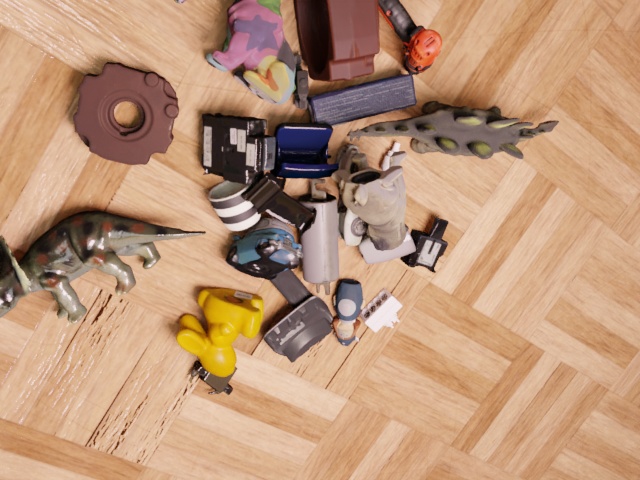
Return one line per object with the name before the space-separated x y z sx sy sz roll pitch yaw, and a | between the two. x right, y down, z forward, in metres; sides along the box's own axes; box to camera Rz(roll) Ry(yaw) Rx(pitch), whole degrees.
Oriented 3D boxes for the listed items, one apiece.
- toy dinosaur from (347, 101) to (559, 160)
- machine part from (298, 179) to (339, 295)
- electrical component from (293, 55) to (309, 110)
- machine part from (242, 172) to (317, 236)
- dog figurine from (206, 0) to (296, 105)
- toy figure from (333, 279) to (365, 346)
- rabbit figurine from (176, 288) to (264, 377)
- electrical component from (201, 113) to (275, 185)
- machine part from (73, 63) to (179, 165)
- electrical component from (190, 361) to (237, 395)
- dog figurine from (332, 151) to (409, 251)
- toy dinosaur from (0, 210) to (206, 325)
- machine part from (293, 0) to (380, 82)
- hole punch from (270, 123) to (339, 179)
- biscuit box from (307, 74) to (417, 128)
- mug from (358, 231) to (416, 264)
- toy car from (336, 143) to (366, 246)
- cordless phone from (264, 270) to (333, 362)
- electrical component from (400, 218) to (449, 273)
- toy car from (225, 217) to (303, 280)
toy dinosaur | 0.254 -0.204 1.001 0.471 0.199 0.105 -7 107 -15
machine part | -0.002 -0.003 1.065 0.079 0.079 0.243 -8 110 -12
electrical component | -0.036 -0.284 0.968 0.021 0.063 0.093 -5 108 -13
machine part | -0.064 -0.063 0.966 0.138 0.039 0.084 35 116 -30
dog figurine | -0.086 -0.364 0.906 0.191 0.108 0.219 30 96 -19
toy figure | 0.057 0.160 1.147 0.058 0.064 0.154 -13 113 -48
rabbit figurine | -0.198 0.189 1.054 0.162 0.122 0.173 9 106 -13
electrical component | -0.143 -0.160 0.948 0.134 0.058 0.114 16 113 27
machine part | -0.329 -0.213 0.918 0.179 0.056 0.179 -4 110 -12
electrical component | -0.222 0.280 1.122 0.102 0.045 0.078 38 67 -25
dog figurine | 0.103 -0.042 0.949 0.172 0.121 0.190 -42 129 -45
toy dinosaur | -0.423 0.023 0.945 0.405 0.131 0.192 -34 114 -9
machine part | 0.025 -0.367 0.882 0.087 0.201 0.201 -14 111 -12
hole punch | -0.032 -0.144 0.981 0.142 0.115 0.092 -5 68 -17
biscuit box | 0.079 -0.260 1.009 0.203 0.059 0.062 -15 110 -9
mug | 0.127 -0.003 1.101 0.107 0.081 0.109 -27 105 3
toy car | 0.060 -0.088 1.053 0.056 0.074 0.201 -7 110 -14
cordless phone | -0.073 0.143 1.105 0.146 0.089 0.184 -39 102 1
electrical component | 0.229 0.005 1.145 0.075 0.048 0.119 12 104 -19
toy car | -0.103 0.008 1.022 0.109 0.162 0.103 24 59 -32
